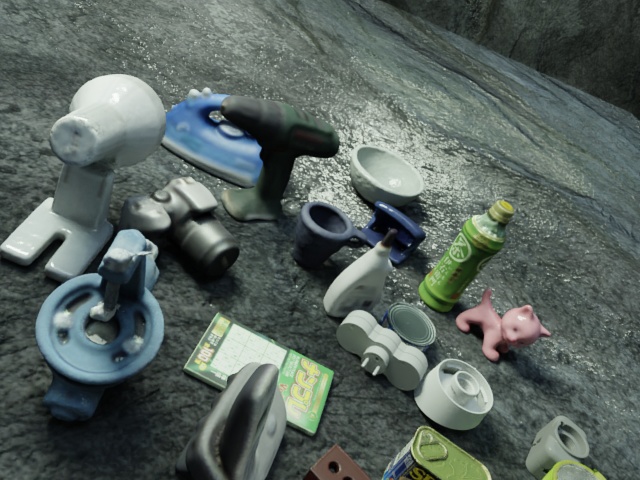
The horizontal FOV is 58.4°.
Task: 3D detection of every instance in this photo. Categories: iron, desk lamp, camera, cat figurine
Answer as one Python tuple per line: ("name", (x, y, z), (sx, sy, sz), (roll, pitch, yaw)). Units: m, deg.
("iron", (-0.164, -0.199, 1.017), (0.259, 0.141, 0.118), (20, 36, -13))
("desk lamp", (-0.291, -0.089, 0.726), (0.118, 0.213, 0.203), (23, 35, -9))
("camera", (-0.186, -0.015, 0.807), (0.136, 0.100, 0.143), (44, 37, 19))
("cat figurine", (0.311, 0.137, 0.956), (0.067, 0.117, 0.127), (-17, 55, -46))

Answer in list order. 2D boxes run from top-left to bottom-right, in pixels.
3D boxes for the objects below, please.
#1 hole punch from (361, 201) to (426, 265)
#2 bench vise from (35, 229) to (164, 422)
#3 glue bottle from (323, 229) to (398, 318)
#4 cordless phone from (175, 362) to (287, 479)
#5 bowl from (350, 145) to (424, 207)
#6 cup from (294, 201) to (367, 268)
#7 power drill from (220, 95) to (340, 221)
("hole punch", (0.142, -0.026, 1.064), (0.108, 0.091, 0.101), (39, 36, 14))
("bench vise", (-0.220, 0.050, 0.597), (0.122, 0.219, 0.207), (11, 39, -24))
("glue bottle", (0.071, 0.049, 0.847), (0.078, 0.173, 0.037), (9, 40, -27))
("cordless phone", (-0.064, 0.173, 0.586), (0.094, 0.185, 0.148), (28, 35, -1))
("bowl", (0.127, -0.120, 1.184), (0.168, 0.074, 0.167), (19, 36, -14))
("cup", (0.009, 0.003, 0.928), (0.118, 0.095, 0.091), (21, 36, -12))
("power drill", (-0.084, -0.131, 0.931), (0.230, 0.208, 0.075), (-4, 47, -39))
